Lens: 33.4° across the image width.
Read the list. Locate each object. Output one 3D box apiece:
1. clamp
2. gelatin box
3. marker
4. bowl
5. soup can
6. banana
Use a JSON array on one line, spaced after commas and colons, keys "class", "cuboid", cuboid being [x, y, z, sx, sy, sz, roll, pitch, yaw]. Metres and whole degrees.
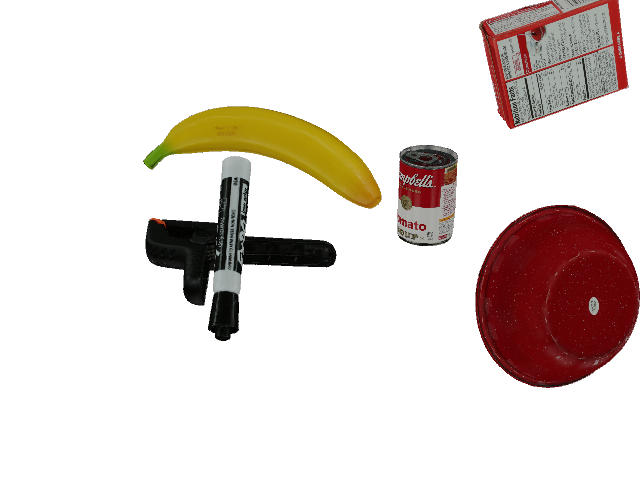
[{"class": "clamp", "cuboid": [-0.112, 0.013, 1.028, 0.210, 0.036, 0.164, 14, 23, 42]}, {"class": "gelatin box", "cuboid": [0.158, -0.125, 0.720, 0.089, 0.073, 0.030, -19, 37, 2]}, {"class": "marker", "cuboid": [-0.057, 0.004, 0.671, 0.020, 0.121, 0.020, 2, -23, 1]}, {"class": "bowl", "cuboid": [0.215, 0.052, 0.908, 0.161, 0.162, 0.055, 0, 5, -21]}, {"class": "soup can", "cuboid": [0.124, -0.053, 1.252, 0.068, 0.102, 0.068, 0, 27, 0]}, {"class": "banana", "cuboid": [-0.041, -0.072, 0.860, 0.198, 0.069, 0.037, 10, -12, 15]}]
